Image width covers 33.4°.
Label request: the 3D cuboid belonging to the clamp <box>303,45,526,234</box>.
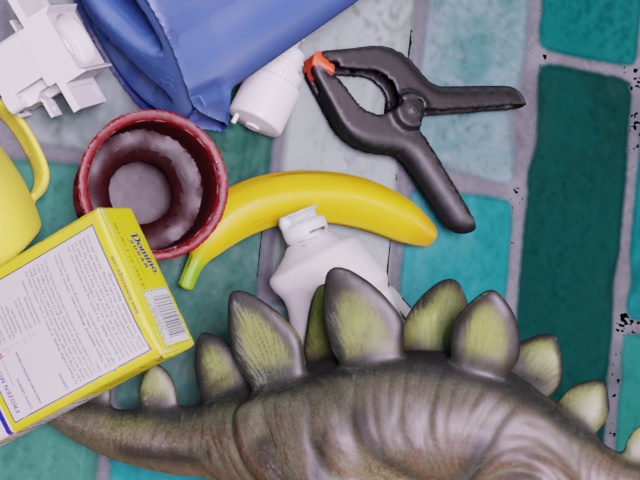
[{"bbox_3d":[0.063,-0.080,0.776,0.171,0.039,0.120,18,73,-13],"label":"clamp"}]

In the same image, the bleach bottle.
[{"bbox_3d":[0.021,0.101,0.712,0.102,0.068,0.251,-21,91,-13],"label":"bleach bottle"}]

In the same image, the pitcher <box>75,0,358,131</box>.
[{"bbox_3d":[-0.041,-0.198,0.702,0.242,0.145,0.149,-36,134,-21],"label":"pitcher"}]

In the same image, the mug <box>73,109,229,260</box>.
[{"bbox_3d":[-0.117,-0.021,0.687,0.093,0.082,0.117,18,82,-18],"label":"mug"}]

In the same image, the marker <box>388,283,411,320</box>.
[{"bbox_3d":[0.066,0.061,0.782,0.020,0.020,0.121,-44,102,-16],"label":"marker"}]

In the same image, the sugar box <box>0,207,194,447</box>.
[{"bbox_3d":[-0.171,0.061,0.630,0.176,0.048,0.093,-28,83,20],"label":"sugar box"}]

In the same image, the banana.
[{"bbox_3d":[-0.010,-0.016,0.752,0.197,0.037,0.069,-10,108,-19],"label":"banana"}]
